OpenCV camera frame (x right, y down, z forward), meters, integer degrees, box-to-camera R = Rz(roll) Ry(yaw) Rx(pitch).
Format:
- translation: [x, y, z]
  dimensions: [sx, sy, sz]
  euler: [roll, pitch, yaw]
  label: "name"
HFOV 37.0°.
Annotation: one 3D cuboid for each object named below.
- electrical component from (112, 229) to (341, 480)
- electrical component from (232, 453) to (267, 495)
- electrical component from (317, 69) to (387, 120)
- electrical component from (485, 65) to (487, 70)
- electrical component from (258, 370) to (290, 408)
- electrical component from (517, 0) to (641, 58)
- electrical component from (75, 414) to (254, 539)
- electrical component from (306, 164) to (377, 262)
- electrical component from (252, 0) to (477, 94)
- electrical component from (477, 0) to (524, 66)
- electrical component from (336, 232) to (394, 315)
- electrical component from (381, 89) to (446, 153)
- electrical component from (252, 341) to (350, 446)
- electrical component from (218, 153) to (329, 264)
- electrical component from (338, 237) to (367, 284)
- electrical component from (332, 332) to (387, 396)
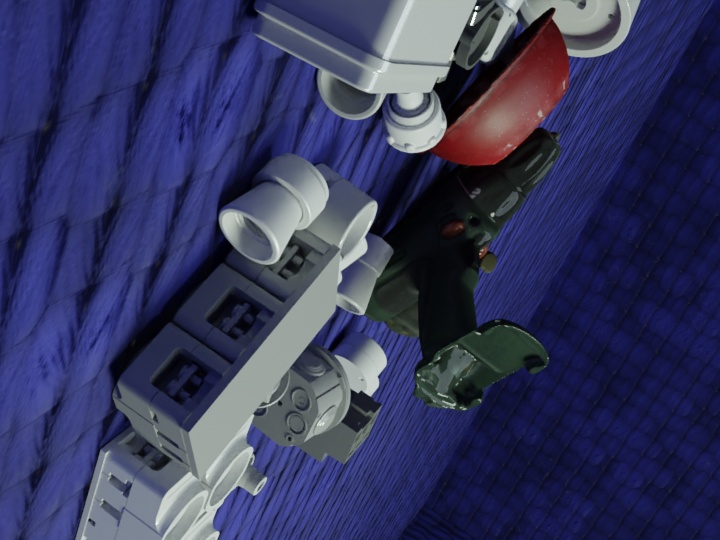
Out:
- translation: [-0.082, 0.044, 0.681]
  dimensions: [0.150, 0.062, 0.089]
  euler: [-51, 165, -25]
  label: "electrical component"
- translation: [-0.104, 0.155, 0.856]
  dimensions: [0.043, 0.062, 0.043]
  euler: [-53, 166, -19]
  label: "electrical component"
- translation: [0.007, -0.125, 0.663]
  dimensions: [0.065, 0.044, 0.044]
  euler: [-49, 165, -51]
  label: "electrical component"
- translation: [0.142, -0.178, 1.017]
  dimensions: [0.079, 0.043, 0.077]
  euler: [-47, 163, -38]
  label: "electrical component"
- translation: [-0.077, 0.074, 0.797]
  dimensions: [0.055, 0.048, 0.066]
  euler: [91, 16, -65]
  label: "electrical component"
- translation: [0.187, -0.240, 0.906]
  dimensions: [0.060, 0.108, 0.108]
  euler: [-57, 168, -28]
  label: "electrical component"
- translation: [-0.145, 0.178, 0.768]
  dimensions: [0.105, 0.060, 0.186]
  euler: [-40, 158, -52]
  label: "electrical component"
- translation: [-0.021, -0.038, 0.745]
  dimensions: [0.055, 0.047, 0.055]
  euler: [-53, 166, -19]
  label: "electrical component"
- translation: [0.004, -0.132, 0.554]
  dimensions: [0.057, 0.078, 0.113]
  euler: [-65, 165, 18]
  label: "electrical component"
- translation: [0.100, -0.200, 0.816]
  dimensions: [0.079, 0.043, 0.077]
  euler: [-59, 167, 8]
  label: "electrical component"
- translation: [0.000, 0.000, 0.924]
  dimensions: [0.065, 0.044, 0.044]
  euler: [-59, 168, -13]
  label: "electrical component"
- translation: [0.037, -0.118, 0.780]
  dimensions: [0.048, 0.048, 0.062]
  euler: [-54, 160, -15]
  label: "electrical component"
- translation: [-0.053, 0.102, 0.884]
  dimensions: [0.051, 0.080, 0.080]
  euler: [-25, 145, -58]
  label: "electrical component"
- translation: [-0.051, -0.037, 0.644]
  dimensions: [0.055, 0.045, 0.045]
  euler: [-50, 165, -31]
  label: "electrical component"
- translation: [-0.028, -0.009, 0.791]
  dimensions: [0.055, 0.045, 0.045]
  euler: [-51, 165, -25]
  label: "electrical component"
- translation: [-0.021, 0.130, 1.120]
  dimensions: [0.073, 0.052, 0.138]
  euler: [-48, 164, -34]
  label: "electrical component"
